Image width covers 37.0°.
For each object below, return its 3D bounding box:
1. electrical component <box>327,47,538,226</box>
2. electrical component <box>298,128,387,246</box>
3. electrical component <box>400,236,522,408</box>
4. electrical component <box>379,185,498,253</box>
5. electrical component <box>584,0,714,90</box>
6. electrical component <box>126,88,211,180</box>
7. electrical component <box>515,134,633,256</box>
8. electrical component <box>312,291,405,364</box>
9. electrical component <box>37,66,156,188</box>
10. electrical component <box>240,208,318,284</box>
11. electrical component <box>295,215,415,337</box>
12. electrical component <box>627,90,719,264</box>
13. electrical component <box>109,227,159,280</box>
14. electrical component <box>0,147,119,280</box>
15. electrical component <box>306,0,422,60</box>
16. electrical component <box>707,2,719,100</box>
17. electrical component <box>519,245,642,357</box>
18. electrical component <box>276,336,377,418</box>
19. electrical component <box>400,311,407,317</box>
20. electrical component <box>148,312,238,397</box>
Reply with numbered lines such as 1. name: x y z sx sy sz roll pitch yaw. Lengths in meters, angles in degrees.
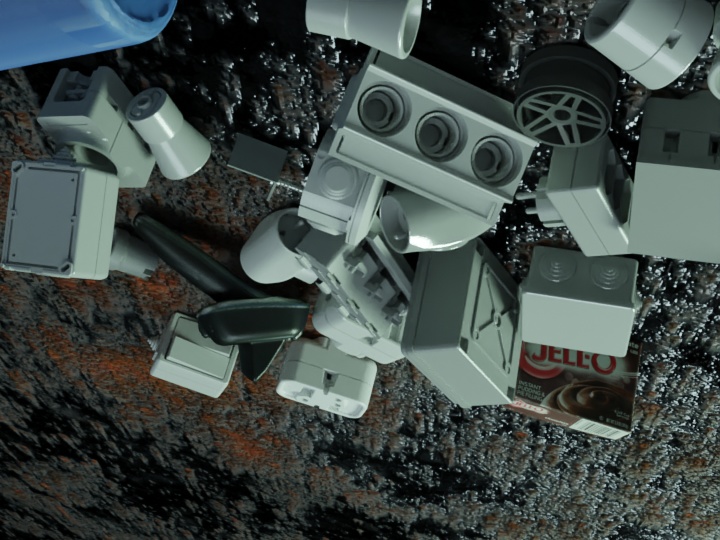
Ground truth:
1. electrical component: 0.046 -0.089 0.713 0.121 0.078 0.063 22 -179 -13
2. electrical component: -0.009 -0.062 0.784 0.051 0.080 0.080 20 153 3
3. electrical component: 0.090 0.044 0.899 0.056 0.108 0.108 -8 145 32
4. electrical component: 0.049 -0.048 0.797 0.079 0.077 0.044 35 136 54
5. electrical component: 0.157 -0.135 0.591 0.047 0.055 0.055 28 150 -16
6. electrical component: -0.147 -0.106 0.815 0.044 0.044 0.065 0 144 27
7. electrical component: 0.148 -0.050 0.759 0.076 0.047 0.083 -4 147 32
8. electrical component: 0.007 0.046 1.001 0.095 0.053 0.059 28 150 -23
9. electrical component: -0.198 -0.104 0.825 0.050 0.055 0.089 2 150 24
10. electrical component: -0.054 -0.013 0.935 0.079 0.043 0.077 26 151 -20
11. electrical component: 0.000 0.000 0.896 0.079 0.063 0.121 32 166 38
12. electrical component: 0.270 -0.052 0.679 0.186 0.060 0.105 8 152 15
13. electrical component: -0.219 -0.014 1.022 0.046 0.040 0.040 23 152 -28
14. electrical component: -0.220 -0.043 0.802 0.062 0.096 0.061 6 179 16
15. electrical component: 0.000 -0.155 0.648 0.065 0.044 0.044 14 153 12
16. electrical component: 0.214 -0.123 0.582 0.045 0.055 0.045 12 152 6
17. electrical component: 0.180 0.025 0.880 0.100 0.048 0.099 9 152 13
18. electrical component: -0.034 0.110 1.136 0.095 0.059 0.053 18 153 -5
19. electrical component: 0.059 0.037 0.974 0.078 0.040 0.040 27 150 -21
20. electrical component: -0.184 0.089 1.171 0.096 0.061 0.061 21 152 -11
